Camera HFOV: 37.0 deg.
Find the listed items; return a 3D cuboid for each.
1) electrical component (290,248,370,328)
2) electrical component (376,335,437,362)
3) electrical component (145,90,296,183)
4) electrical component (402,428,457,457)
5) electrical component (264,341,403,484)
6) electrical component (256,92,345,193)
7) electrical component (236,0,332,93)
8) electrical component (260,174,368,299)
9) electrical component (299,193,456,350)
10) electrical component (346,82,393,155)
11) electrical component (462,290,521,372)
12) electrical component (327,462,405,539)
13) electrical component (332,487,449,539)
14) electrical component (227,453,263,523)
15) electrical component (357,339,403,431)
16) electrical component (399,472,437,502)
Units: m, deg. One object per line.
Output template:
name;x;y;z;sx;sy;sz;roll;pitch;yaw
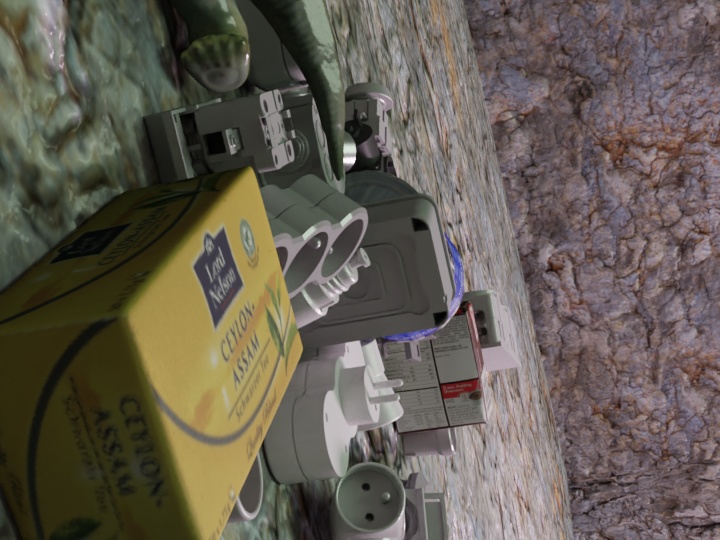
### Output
electrical component;-0.030;0.009;0.649;0.040;0.078;0.040;56;16;-25
electrical component;0.027;0.038;0.905;0.042;0.064;0.081;37;45;-74
electrical component;-0.069;-0.067;0.555;0.081;0.064;0.042;-56;135;-73
electrical component;0.066;0.159;1.026;0.040;0.046;0.040;-10;90;-78
electrical component;-0.010;0.081;0.682;0.138;0.074;0.052;-71;149;-66
electrical component;-0.044;-0.077;0.707;0.080;0.051;0.080;-10;90;-78
electrical component;-0.054;-0.168;0.712;0.054;0.059;0.095;2;78;-77
electrical component;-0.058;-0.023;0.577;0.138;0.074;0.052;-24;145;-61
electrical component;0.000;0.000;0.695;0.057;0.113;0.078;-68;146;-68
electrical component;0.006;-0.140;1.000;0.066;0.048;0.055;47;42;-67
electrical component;0.101;0.069;1.117;0.186;0.105;0.060;38;43;-72
electrical component;0.005;0.169;0.676;0.077;0.044;0.079;102;-18;-65
electrical component;0.022;0.217;0.735;0.063;0.079;0.121;104;-16;-63
electrical component;-0.070;0.090;0.465;0.040;0.046;0.040;-10;90;-78
electrical component;0.003;0.084;0.816;0.044;0.044;0.065;-43;117;-75
electrical component;0.032;0.199;0.829;0.080;0.051;0.080;-10;90;-78
